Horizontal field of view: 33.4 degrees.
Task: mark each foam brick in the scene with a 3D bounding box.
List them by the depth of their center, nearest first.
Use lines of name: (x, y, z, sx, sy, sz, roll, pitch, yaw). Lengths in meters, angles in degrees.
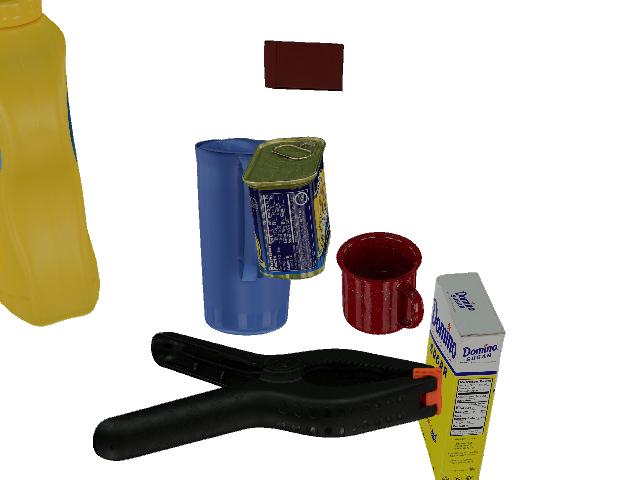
foam brick: (-0.019, -0.189, 1.158, 0.078, 0.051, 0.053, 0, 11, -16)

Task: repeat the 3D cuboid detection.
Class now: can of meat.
can of meat: (-0.024, -0.026, 0.849, 0.057, 0.084, 0.102, -3, 24, 8)

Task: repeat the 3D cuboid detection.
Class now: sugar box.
sugar box: (0.123, 0.126, 0.960, 0.048, 0.176, 0.093, -4, 33, -7)

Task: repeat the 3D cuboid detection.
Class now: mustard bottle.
mustard bottle: (-0.158, -0.057, 0.562, 0.058, 0.192, 0.096, -14, 32, -21)

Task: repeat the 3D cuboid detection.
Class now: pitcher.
pitcher: (-0.092, -0.005, 1.349, 0.145, 0.243, 0.148, 11, 16, 35)

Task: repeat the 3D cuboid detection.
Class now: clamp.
clamp: (-0.029, 0.092, 0.685, 0.210, 0.036, 0.164, -2, 16, -2)

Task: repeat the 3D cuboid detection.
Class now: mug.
mug: (0.072, 0.055, 1.175, 0.093, 0.081, 0.117, -26, 42, -30)
